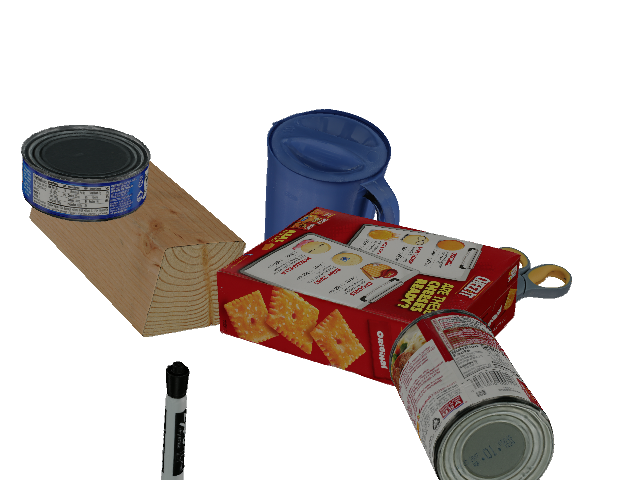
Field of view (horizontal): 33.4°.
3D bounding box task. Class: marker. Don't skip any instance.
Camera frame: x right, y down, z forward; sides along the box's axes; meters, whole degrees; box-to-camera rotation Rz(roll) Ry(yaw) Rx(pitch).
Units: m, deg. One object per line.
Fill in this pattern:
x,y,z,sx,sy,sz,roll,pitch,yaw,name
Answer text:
-0.120,0.152,0.876,0.020,0.121,0.020,5,27,-3,marker

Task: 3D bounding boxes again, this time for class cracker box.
0.043,0.048,0.929,0.214,0.072,0.163,14,29,29,cracker box

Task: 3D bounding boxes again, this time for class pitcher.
0.004,-0.010,1.197,0.145,0.243,0.149,5,40,-3,pitcher

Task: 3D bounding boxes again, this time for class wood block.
-0.173,-0.010,0.981,0.090,0.091,0.206,-6,34,-44,wood block

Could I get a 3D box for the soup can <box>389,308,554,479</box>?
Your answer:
0.083,0.091,0.604,0.068,0.068,0.102,0,24,-11,soup can

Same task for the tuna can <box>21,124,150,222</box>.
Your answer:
-0.160,-0.046,0.728,0.086,0.034,0.086,7,29,-4,tuna can

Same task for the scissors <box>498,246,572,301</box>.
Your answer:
0.184,0.044,1.096,0.201,0.016,0.096,-11,37,-43,scissors
